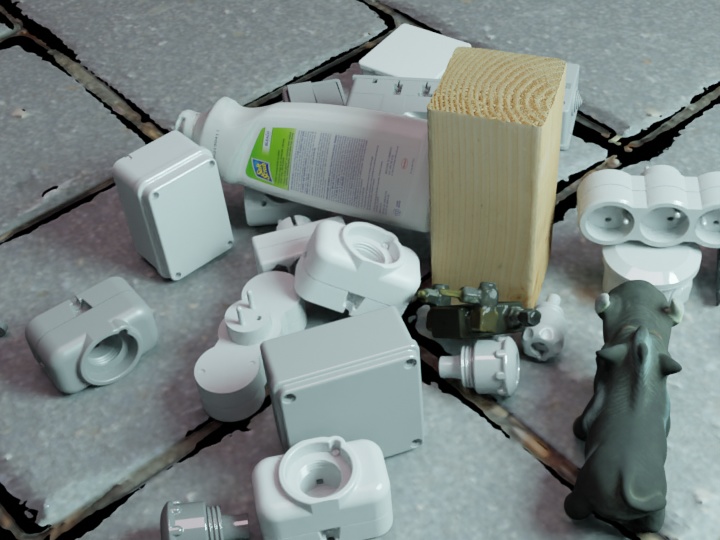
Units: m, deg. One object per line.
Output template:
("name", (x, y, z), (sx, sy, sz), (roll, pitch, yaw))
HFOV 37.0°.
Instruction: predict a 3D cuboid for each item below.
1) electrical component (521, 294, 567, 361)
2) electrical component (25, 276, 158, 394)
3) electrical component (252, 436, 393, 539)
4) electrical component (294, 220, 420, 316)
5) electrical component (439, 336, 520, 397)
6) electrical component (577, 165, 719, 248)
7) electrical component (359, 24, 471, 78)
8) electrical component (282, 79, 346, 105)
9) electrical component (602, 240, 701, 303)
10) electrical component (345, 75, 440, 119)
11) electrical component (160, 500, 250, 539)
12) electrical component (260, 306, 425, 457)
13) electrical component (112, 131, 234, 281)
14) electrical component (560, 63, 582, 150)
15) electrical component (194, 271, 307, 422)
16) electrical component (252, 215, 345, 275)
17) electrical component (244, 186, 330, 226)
("electrical component", (0.154, 0.044, 0.887), (0.035, 0.035, 0.061), (10, 44, 16))
("electrical component", (-0.221, 0.056, 0.897), (0.095, 0.053, 0.059), (-31, 49, -23))
("electrical component", (-0.027, 0.159, 0.769), (0.095, 0.059, 0.053), (-10, 45, -5))
("electrical component", (0.000, 0.000, 0.901), (0.095, 0.059, 0.053), (19, 35, -14))
("electrical component", (0.094, 0.077, 0.853), (0.062, 0.048, 0.048), (-2, 44, 15))
("electrical component", (0.251, -0.062, 0.896), (0.138, 0.052, 0.073), (2, 45, 8))
("electrical component", (0.059, -0.210, 1.144), (0.100, 0.048, 0.099), (24, 52, 27))
("electrical component", (-0.043, -0.153, 1.087), (0.062, 0.061, 0.096), (-11, 45, -5))
("electrical component", (0.245, -0.001, 0.912), (0.080, 0.051, 0.080), (-3, 44, 3))
("electrical component", (0.083, -0.117, 1.007), (0.186, 0.105, 0.060), (5, 45, 10))
("electrical component", (-0.110, 0.185, 0.763), (0.062, 0.048, 0.048), (-5, 44, -9))
("electrical component", (-0.011, 0.093, 0.801), (0.109, 0.108, 0.056), (-15, 43, -10))
("electrical component", (-0.165, -0.056, 0.964), (0.078, 0.113, 0.057), (-34, 50, -26))
("electrical component", (0.175, -0.171, 1.094), (0.100, 0.048, 0.099), (8, 46, 14))
("electrical component", (-0.090, 0.049, 0.877), (0.052, 0.073, 0.138), (13, 47, 18))
("electrical component", (-0.055, -0.023, 0.966), (0.083, 0.047, 0.075), (-14, 45, -9))
("electrical component", (-0.070, -0.081, 1.023), (0.077, 0.044, 0.079), (-5, 57, 1))
